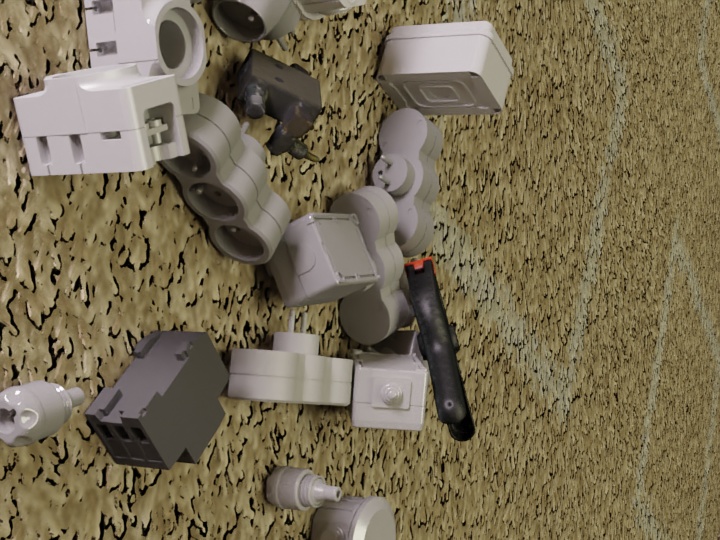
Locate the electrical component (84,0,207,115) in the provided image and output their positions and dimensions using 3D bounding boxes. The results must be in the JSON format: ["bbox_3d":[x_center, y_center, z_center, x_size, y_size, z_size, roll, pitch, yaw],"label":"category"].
[{"bbox_3d":[-0.138,-0.145,0.699,0.050,0.056,0.089,-19,107,-59],"label":"electrical component"}]

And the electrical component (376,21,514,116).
[{"bbox_3d":[0.083,-0.193,1.034,0.078,0.113,0.057,43,57,-53],"label":"electrical component"}]

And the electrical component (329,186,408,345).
[{"bbox_3d":[0.000,0.000,0.952,0.074,0.052,0.138,-27,114,-57],"label":"electrical component"}]

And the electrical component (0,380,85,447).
[{"bbox_3d":[-0.188,0.082,0.637,0.061,0.035,0.035,-16,105,-62],"label":"electrical component"}]

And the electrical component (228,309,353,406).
[{"bbox_3d":[-0.052,0.069,0.860,0.138,0.052,0.073,16,77,-61],"label":"electrical component"}]

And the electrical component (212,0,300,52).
[{"bbox_3d":[-0.072,-0.204,0.827,0.079,0.044,0.077,56,44,-46],"label":"electrical component"}]

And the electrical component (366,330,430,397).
[{"bbox_3d":[0.026,0.095,1.007,0.076,0.047,0.083,35,60,-46],"label":"electrical component"}]

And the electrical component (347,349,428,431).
[{"bbox_3d":[0.022,0.108,0.928,0.096,0.062,0.061,-128,-138,-83],"label":"electrical component"}]

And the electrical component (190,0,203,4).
[{"bbox_3d":[-0.126,-0.236,0.731,0.077,0.043,0.079,41,55,-53],"label":"electrical component"}]

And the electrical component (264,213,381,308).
[{"bbox_3d":[-0.032,-0.007,0.878,0.096,0.061,0.061,-5,71,-65],"label":"electrical component"}]

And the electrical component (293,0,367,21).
[{"bbox_3d":[-0.030,-0.250,0.894,0.080,0.051,0.080,-2,93,-61],"label":"electrical component"}]

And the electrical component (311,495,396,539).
[{"bbox_3d":[-0.005,0.238,0.950,0.080,0.051,0.080,-2,92,-60],"label":"electrical component"}]

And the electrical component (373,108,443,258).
[{"bbox_3d":[0.037,-0.087,1.015,0.074,0.052,0.138,24,70,-58],"label":"electrical component"}]

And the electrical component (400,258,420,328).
[{"bbox_3d":[0.043,0.020,1.041,0.040,0.040,0.078,64,39,-39],"label":"electrical component"}]

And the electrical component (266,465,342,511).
[{"bbox_3d":[-0.044,0.177,0.868,0.035,0.061,0.035,-2,93,-61],"label":"electrical component"}]

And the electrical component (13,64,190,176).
[{"bbox_3d":[-0.154,-0.090,0.637,0.050,0.089,0.055,-34,120,-56],"label":"electrical component"}]

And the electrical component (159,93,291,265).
[{"bbox_3d":[-0.092,-0.076,0.785,0.138,0.052,0.073,61,40,-41],"label":"electrical component"}]
